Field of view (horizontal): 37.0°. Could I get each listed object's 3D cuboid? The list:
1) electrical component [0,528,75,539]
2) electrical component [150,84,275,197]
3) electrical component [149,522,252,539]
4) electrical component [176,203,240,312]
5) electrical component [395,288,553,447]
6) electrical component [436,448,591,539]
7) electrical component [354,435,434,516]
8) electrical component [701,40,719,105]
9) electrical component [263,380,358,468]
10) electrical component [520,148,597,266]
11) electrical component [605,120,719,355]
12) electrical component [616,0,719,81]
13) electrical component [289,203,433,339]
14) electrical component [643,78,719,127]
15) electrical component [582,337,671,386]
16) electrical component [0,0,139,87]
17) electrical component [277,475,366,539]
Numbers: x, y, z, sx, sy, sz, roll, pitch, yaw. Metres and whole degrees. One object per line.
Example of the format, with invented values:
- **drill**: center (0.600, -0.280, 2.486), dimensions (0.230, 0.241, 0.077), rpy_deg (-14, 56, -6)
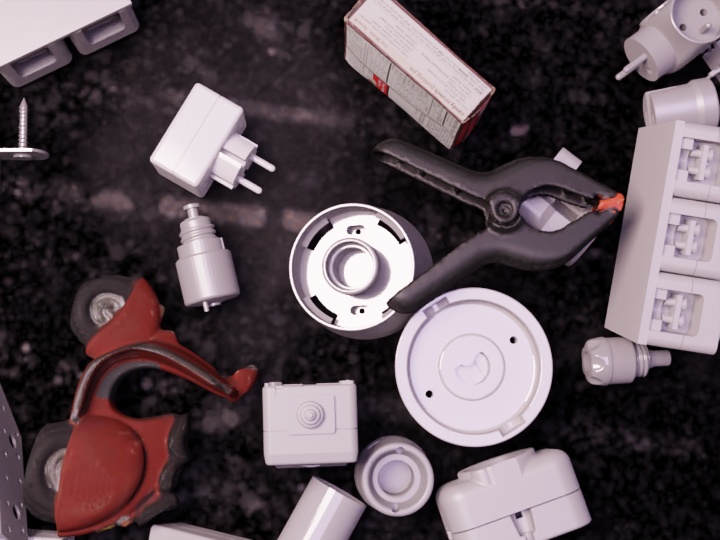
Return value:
- **electrical component**: center (-0.226, 0.212, 0.721), dimensions (0.047, 0.076, 0.065), rpy_deg (5, 83, -2)
- **electrical component**: center (-0.099, -0.083, 0.774), dimensions (0.077, 0.047, 0.065), rpy_deg (30, 83, 1)
- **electrical component**: center (-0.110, 0.201, 0.715), dimensions (0.083, 0.076, 0.047), rpy_deg (7, 83, 25)
- **electrical component**: center (-0.112, -0.009, 0.769), dimensions (0.040, 0.040, 0.078), rpy_deg (-13, 85, -4)
- **electrical component**: center (0.076, 0.069, 0.760), dimensions (0.108, 0.060, 0.108), rpy_deg (0, 84, -3)
- **electrical component**: center (0.105, 0.161, 0.753), dimensions (0.095, 0.053, 0.059), rpy_deg (-18, 83, -7)
- **electrical component**: center (0.025, 0.145, 0.755), dimensions (0.055, 0.047, 0.055), rpy_deg (0, 84, -3)
- **electrical component**: center (0.295, -0.152, 0.804), dimensions (0.081, 0.042, 0.063), rpy_deg (-32, 85, -6)
- **electrical component**: center (-0.034, 0.106, 0.732), dimensions (0.062, 0.096, 0.061), rpy_deg (-2, 85, -3)
- **electrical component**: center (0.145, -0.040, 0.777), dimensions (0.057, 0.058, 0.078), rpy_deg (38, 83, 5)
- **electrical component**: center (0.224, -0.023, 0.750), dimensions (0.062, 0.089, 0.150), rpy_deg (9, 94, -2)
- **electrical component**: center (0.220, -0.165, 0.784), dimensions (0.079, 0.077, 0.044), rpy_deg (-36, 87, -6)
- **electrical component**: center (0.000, 0.000, 0.774), dimensions (0.099, 0.064, 0.099), rpy_deg (-1, 84, 11)
- **electrical component**: center (0.238, -0.119, 0.800), dimensions (0.046, 0.040, 0.040), rpy_deg (-9, 84, 1)
- **electrical component**: center (0.194, 0.065, 0.779), dimensions (0.061, 0.035, 0.035), rpy_deg (-3, 84, -5)
- **electrical component**: center (-0.250, -0.239, 0.778), dimensions (0.105, 0.060, 0.186), rpy_deg (-27, 86, -6)
- **electrical component**: center (-0.034, 0.190, 0.750), dimensions (0.043, 0.043, 0.081), rpy_deg (29, 83, 1)
